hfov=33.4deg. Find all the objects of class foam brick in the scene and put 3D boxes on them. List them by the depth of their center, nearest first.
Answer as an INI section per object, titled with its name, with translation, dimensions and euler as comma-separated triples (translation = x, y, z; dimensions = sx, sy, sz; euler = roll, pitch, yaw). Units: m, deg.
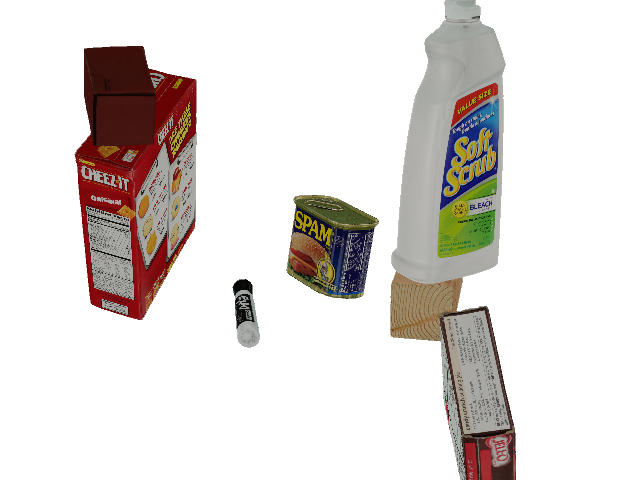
[foam brick]
translation = -0.170, -0.123, 0.901
dimensions = 0.053, 0.051, 0.078
euler = -4, 40, -15

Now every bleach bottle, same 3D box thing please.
[bleach bottle]
translation = 0.118, -0.092, 0.967
dimensions = 0.102, 0.251, 0.068
euler = -12, 23, -27

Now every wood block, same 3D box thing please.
[wood block]
translation = 0.166, 0.067, 1.630
dimensions = 0.091, 0.090, 0.206
euler = 4, 22, 11

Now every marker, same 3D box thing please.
[marker]
translation = -0.067, 0.062, 0.951
dimensions = 0.020, 0.020, 0.121
euler = 0, 18, -7

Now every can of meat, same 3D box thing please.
[can of meat]
translation = 0.010, 0.006, 1.127
dimensions = 0.057, 0.084, 0.102
euler = -4, 21, -35

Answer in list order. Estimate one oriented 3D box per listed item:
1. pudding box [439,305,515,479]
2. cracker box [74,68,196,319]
[pudding box]
translation = 0.108, 0.116, 0.729
dimensions = 0.039, 0.090, 0.113
euler = -8, 42, 1
[cracker box]
translation = -0.192, -0.049, 1.136
dimensions = 0.072, 0.214, 0.164
euler = 14, 44, 9
